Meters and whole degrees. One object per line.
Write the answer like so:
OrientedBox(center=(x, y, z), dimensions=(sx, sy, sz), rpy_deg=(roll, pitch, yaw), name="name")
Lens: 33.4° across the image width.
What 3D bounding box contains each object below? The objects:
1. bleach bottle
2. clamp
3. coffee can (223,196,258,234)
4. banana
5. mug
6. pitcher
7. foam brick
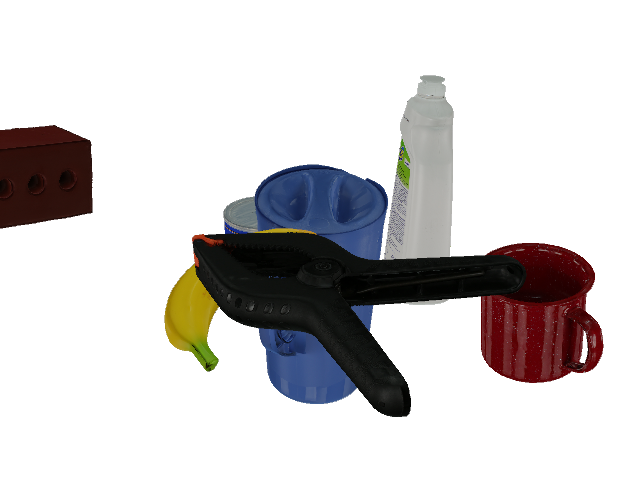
OrientedBox(center=(0.118, -0.060, 1.214), dimensions=(0.068, 0.251, 0.103), rpy_deg=(-2, 24, -14), name="bleach bottle")
OrientedBox(center=(0.013, 0.029, 0.665), dimensions=(0.210, 0.036, 0.164), rpy_deg=(19, 34, 35), name="clamp")
OrientedBox(center=(-0.072, 0.026, 1.374), dimensions=(0.103, 0.140, 0.103), rpy_deg=(0, 26, 0), name="coffee can")
OrientedBox(center=(-0.070, 0.035, 0.845), dimensions=(0.069, 0.037, 0.197), rpy_deg=(31, 39, 7), name="banana")
OrientedBox(center=(0.178, 0.064, 0.850), dimensions=(0.093, 0.081, 0.117), rpy_deg=(-24, 35, -30), name="mug")
OrientedBox(center=(-0.008, 0.057, 1.117), dimensions=(0.149, 0.243, 0.145), rpy_deg=(-8, 35, -14), name="pitcher")
OrientedBox(center=(-0.198, -0.043, 0.705), dimensions=(0.078, 0.053, 0.051), rpy_deg=(-13, 25, -38), name="foam brick")
